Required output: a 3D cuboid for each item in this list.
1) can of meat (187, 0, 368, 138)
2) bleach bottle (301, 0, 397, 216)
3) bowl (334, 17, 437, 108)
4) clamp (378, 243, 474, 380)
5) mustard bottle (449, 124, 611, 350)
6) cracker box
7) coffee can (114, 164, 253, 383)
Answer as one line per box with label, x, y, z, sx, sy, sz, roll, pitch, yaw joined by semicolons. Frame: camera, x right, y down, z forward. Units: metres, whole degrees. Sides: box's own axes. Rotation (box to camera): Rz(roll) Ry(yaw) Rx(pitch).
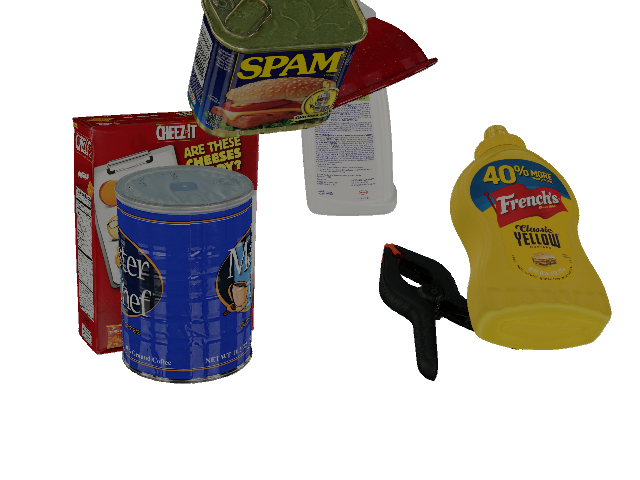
can of meat;-0.031;-0.115;0.683;0.102;0.057;0.084;-8;-33;-23
bleach bottle;0.030;-0.148;1.100;0.102;0.251;0.068;-1;31;0
bowl;0.012;-0.143;0.886;0.162;0.055;0.162;-22;9;3
clamp;0.121;0.063;1.052;0.120;0.039;0.171;-4;44;-25
mustard bottle;0.147;-0.012;0.794;0.096;0.191;0.058;2;-39;-9
cracker box;-0.146;-0.012;1.009;0.163;0.214;0.072;-7;18;-29
coffee can;-0.103;0.023;0.815;0.103;0.140;0.103;1;20;-1
